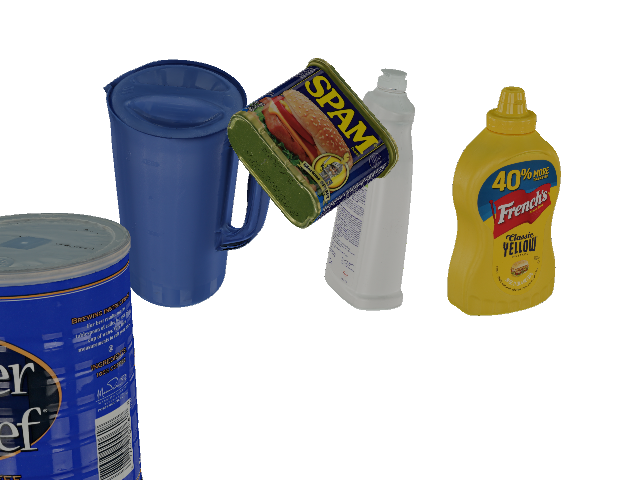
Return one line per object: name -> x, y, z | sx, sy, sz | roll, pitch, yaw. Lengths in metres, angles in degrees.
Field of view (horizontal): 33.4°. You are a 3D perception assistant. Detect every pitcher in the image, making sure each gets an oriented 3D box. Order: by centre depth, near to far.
pitcher -> -0.137, -0.046, 1.080 | 0.144, 0.243, 0.149 | -8, 43, -16

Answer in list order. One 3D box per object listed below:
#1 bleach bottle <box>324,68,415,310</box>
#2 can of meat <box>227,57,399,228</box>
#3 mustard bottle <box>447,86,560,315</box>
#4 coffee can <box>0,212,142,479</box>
bleach bottle -> 0.063, -0.058, 1.156 | 0.068, 0.251, 0.103 | -2, 22, -28
can of meat -> -0.008, -0.071, 0.789 | 0.083, 0.102, 0.058 | -36, -7, -27
mustard bottle -> 0.158, -0.035, 0.905 | 0.096, 0.192, 0.058 | -9, 23, -21
coffee can -> -0.145, 0.066, 0.542 | 0.103, 0.140, 0.103 | 0, 16, 0
